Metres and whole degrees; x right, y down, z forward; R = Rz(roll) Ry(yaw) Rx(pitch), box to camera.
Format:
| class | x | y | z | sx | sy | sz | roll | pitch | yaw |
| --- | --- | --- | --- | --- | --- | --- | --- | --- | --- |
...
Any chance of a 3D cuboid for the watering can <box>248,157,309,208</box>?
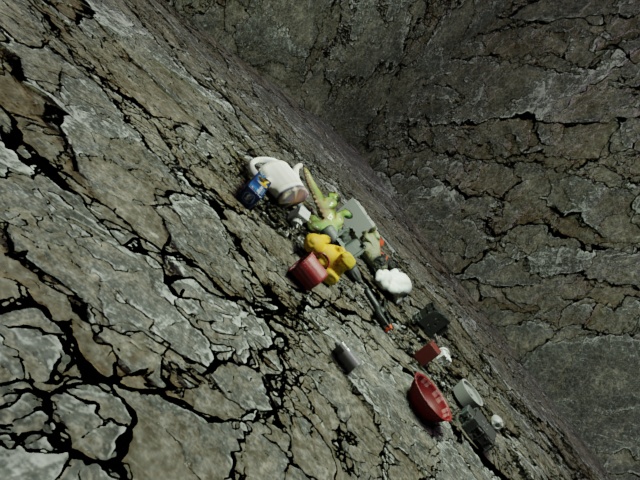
| class | x | y | z | sx | sy | sz | roll | pitch | yaw |
| --- | --- | --- | --- | --- | --- | --- | --- | --- | --- |
| watering can | -0.121 | -0.225 | 1.917 | 0.227 | 0.102 | 0.349 | 53 | 30 | 19 |

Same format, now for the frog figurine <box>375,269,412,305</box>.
| class | x | y | z | sx | sy | sz | roll | pitch | yaw |
| --- | --- | --- | --- | --- | --- | --- | --- | --- | --- |
| frog figurine | 0.292 | 0.164 | 2.073 | 0.157 | 0.121 | 0.141 | 53 | 32 | -25 |

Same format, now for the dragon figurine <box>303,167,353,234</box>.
| class | x | y | z | sx | sy | sz | roll | pitch | yaw |
| --- | --- | --- | --- | --- | --- | --- | --- | --- | --- |
| dragon figurine | 0.006 | -0.100 | 1.983 | 0.412 | 0.120 | 0.245 | 53 | 25 | 4 |
